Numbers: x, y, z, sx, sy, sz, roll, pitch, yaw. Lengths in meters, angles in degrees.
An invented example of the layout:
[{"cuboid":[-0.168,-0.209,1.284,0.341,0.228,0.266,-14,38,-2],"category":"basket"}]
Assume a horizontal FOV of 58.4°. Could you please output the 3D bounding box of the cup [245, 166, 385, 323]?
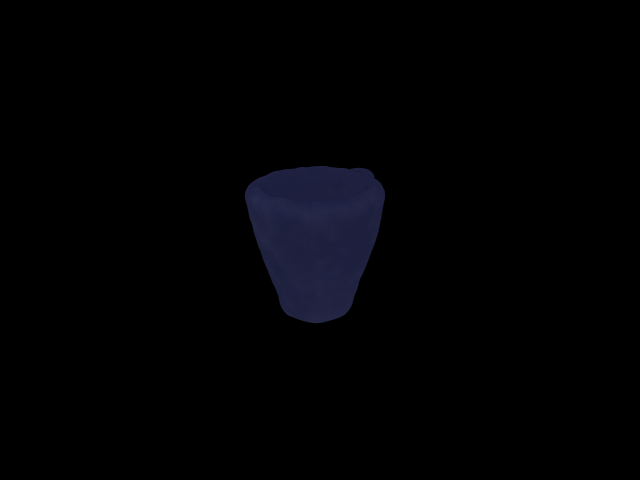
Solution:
[{"cuboid":[0.004,0.001,0.400,0.091,0.095,0.118,13,26,29],"category":"cup"}]
